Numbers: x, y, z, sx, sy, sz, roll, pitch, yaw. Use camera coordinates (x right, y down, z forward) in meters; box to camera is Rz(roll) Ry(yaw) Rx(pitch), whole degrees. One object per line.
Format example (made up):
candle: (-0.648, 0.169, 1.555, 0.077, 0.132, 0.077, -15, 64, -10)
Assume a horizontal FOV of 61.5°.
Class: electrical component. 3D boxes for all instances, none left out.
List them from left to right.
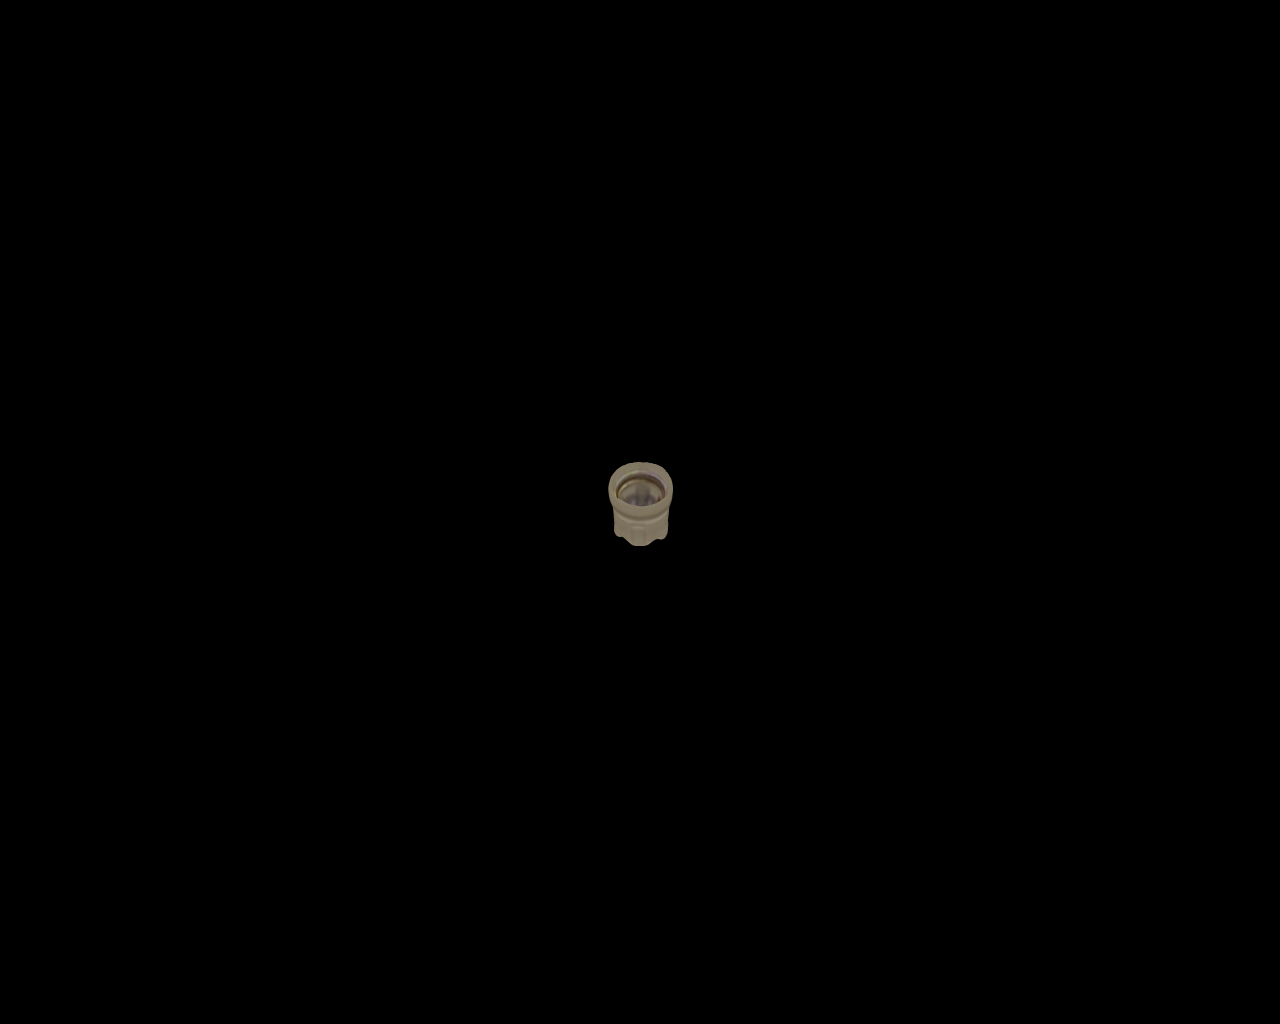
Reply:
electrical component: (0.001, -0.003, 0.650, 0.040, 0.040, 0.046, 0, -40, 0)
